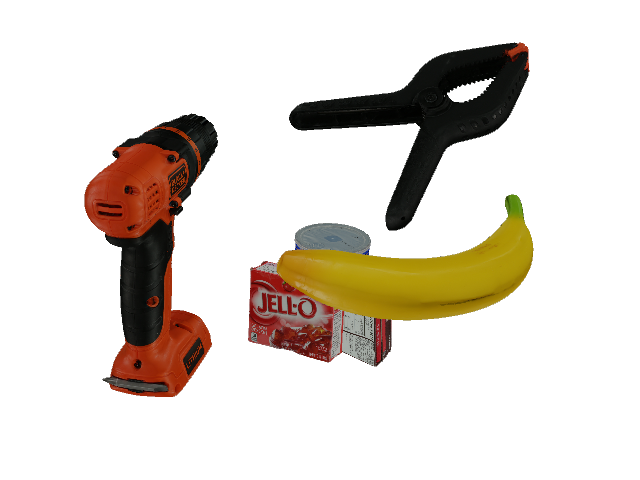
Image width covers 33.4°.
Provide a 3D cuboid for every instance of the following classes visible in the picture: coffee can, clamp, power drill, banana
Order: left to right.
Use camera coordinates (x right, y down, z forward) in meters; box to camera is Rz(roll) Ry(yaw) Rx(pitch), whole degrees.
[{"bbox_3d":[-0.119,0.008,0.807,0.057,0.188,0.184,5,22,14],"label":"power drill"},{"bbox_3d":[0.013,0.060,1.460,0.103,0.140,0.103,3,23,-1],"label":"coffee can"},{"bbox_3d":[0.068,0.019,0.661,0.197,0.037,0.070,-12,47,-34],"label":"banana"},{"bbox_3d":[0.097,-0.101,0.910,0.210,0.165,0.036,-26,-37,-7],"label":"clamp"}]

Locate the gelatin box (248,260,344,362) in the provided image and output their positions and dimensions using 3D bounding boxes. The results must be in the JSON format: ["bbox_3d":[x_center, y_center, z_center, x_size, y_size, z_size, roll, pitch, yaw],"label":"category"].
[{"bbox_3d":[-0.023,0.065,0.975,0.089,0.073,0.030,12,20,26],"label":"gelatin box"}]

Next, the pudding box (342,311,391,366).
[{"bbox_3d":[0.023,0.076,1.162,0.114,0.090,0.039,22,45,25],"label":"pudding box"}]
